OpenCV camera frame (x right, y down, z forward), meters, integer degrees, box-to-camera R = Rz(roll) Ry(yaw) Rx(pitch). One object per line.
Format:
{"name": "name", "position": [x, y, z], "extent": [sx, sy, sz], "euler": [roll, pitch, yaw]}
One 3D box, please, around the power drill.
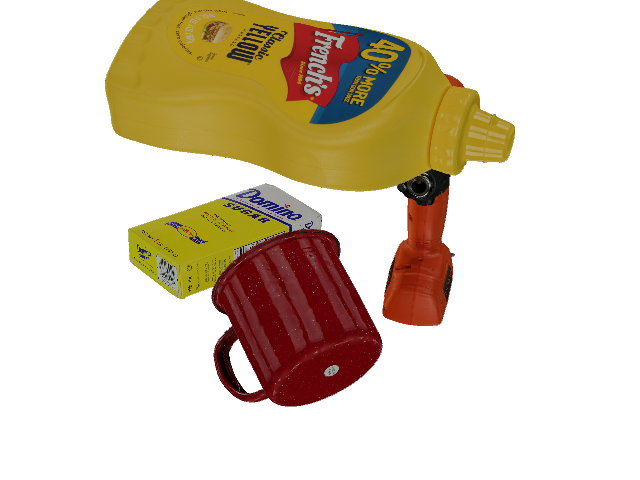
{"name": "power drill", "position": [0.087, -0.025, 0.883], "extent": [0.057, 0.188, 0.184], "euler": [10, 31, 9]}

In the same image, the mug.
{"name": "mug", "position": [-0.021, 0.060, 0.690], "extent": [0.117, 0.081, 0.093], "euler": [-38, -30, 17]}

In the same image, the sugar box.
{"name": "sugar box", "position": [-0.094, -0.004, 1.073], "extent": [0.175, 0.048, 0.093], "euler": [-24, 39, -34]}

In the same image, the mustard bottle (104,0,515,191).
{"name": "mustard bottle", "position": [-0.001, -0.069, 0.519], "extent": [0.192, 0.058, 0.096], "euler": [16, 45, 17]}
